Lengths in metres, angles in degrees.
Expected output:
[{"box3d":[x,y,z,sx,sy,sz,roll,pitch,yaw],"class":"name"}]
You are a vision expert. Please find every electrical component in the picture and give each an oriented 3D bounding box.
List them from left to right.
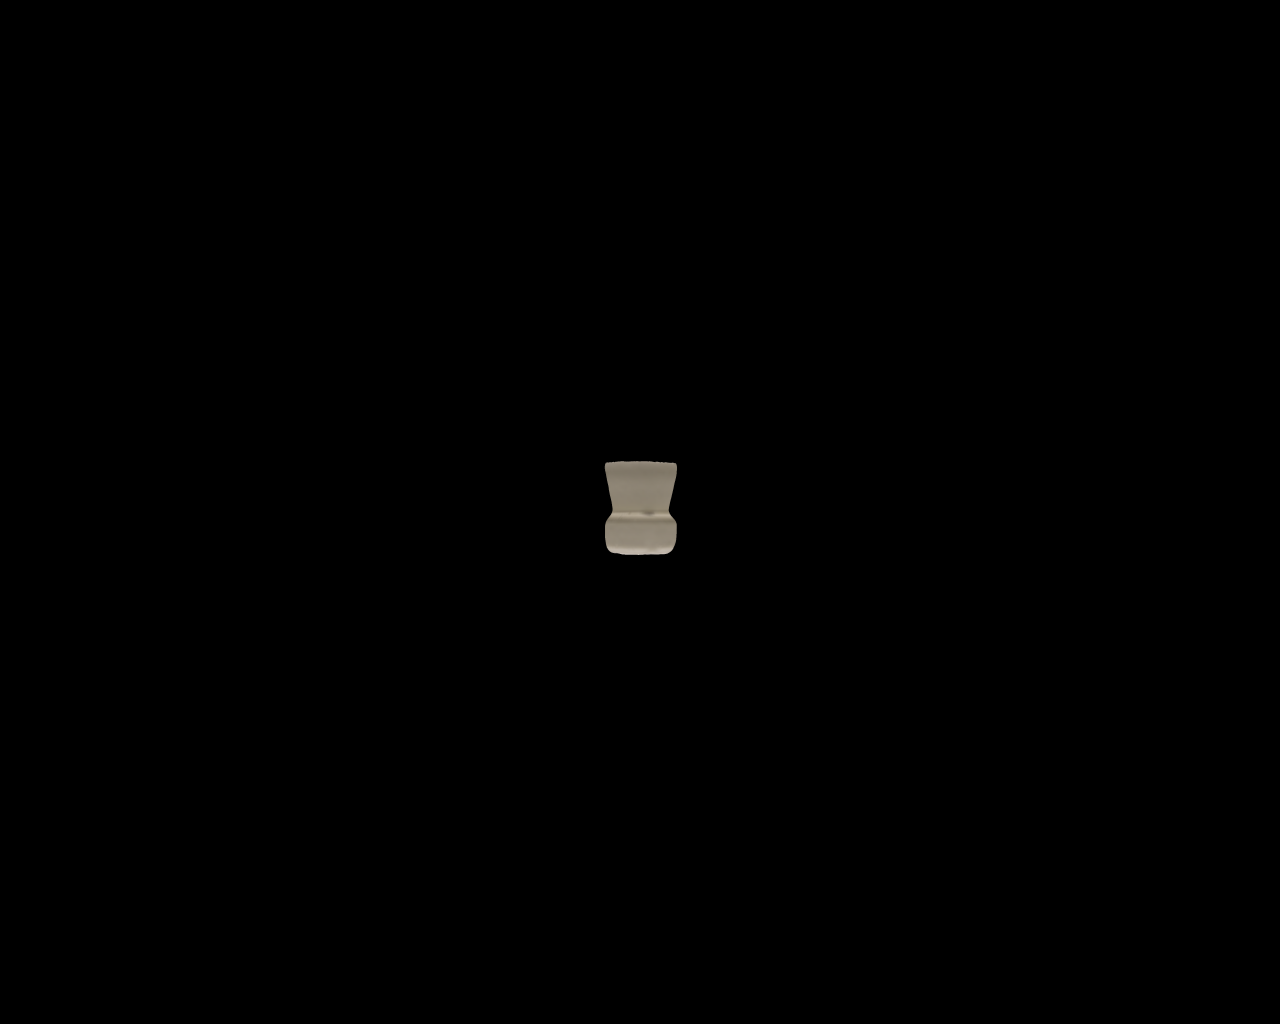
[{"box3d":[0.001,-0.003,0.650,0.045,0.055,0.045,0,0,0],"class":"electrical component"}]
